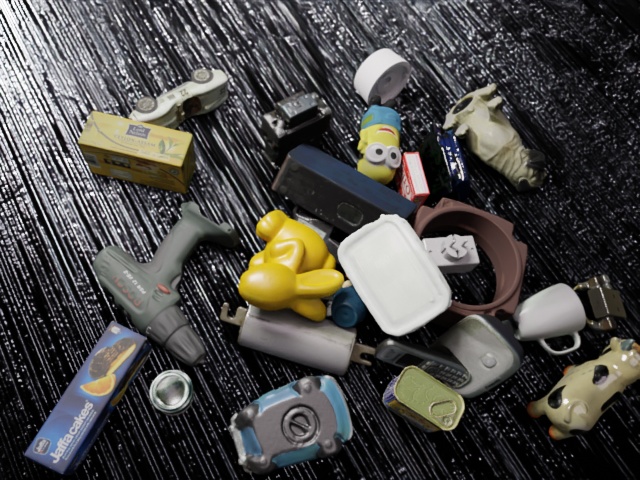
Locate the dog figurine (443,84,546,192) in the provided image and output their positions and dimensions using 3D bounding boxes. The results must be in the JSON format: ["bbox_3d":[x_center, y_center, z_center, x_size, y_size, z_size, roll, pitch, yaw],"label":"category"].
[{"bbox_3d":[0.342,-0.188,1.040,0.190,0.121,0.172,43,30,-22],"label":"dog figurine"}]

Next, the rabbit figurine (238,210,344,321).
[{"bbox_3d":[-0.052,0.057,0.798,0.162,0.121,0.173,32,27,8],"label":"rabbit figurine"}]

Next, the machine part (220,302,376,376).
[{"bbox_3d":[-0.034,0.147,0.818,0.243,0.079,0.079,16,64,-1],"label":"machine part"}]

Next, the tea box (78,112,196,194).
[{"bbox_3d":[-0.301,-0.144,0.902,0.170,0.098,0.068,13,65,-4],"label":"tea box"}]

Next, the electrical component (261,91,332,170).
[{"bbox_3d":[-0.044,-0.197,0.946,0.115,0.134,0.058,-33,74,-19],"label":"electrical component"}]

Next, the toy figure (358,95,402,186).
[{"bbox_3d":[0.112,-0.181,0.994,0.082,0.089,0.180,0,55,7],"label":"toy figure"}]

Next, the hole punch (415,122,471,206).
[{"bbox_3d":[0.230,-0.127,0.971,0.092,0.115,0.142,1,65,-17],"label":"hole punch"}]

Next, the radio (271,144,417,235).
[{"bbox_3d":[0.041,-0.072,0.899,0.230,0.073,0.131,29,23,6],"label":"radio"}]

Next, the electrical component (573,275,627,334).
[{"bbox_3d":[0.488,0.111,0.936,0.078,0.045,0.102,6,63,-37],"label":"electrical component"}]

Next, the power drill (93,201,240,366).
[{"bbox_3d":[-0.217,0.055,0.839,0.232,0.086,0.207,33,72,10],"label":"power drill"}]

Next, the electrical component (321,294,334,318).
[{"bbox_3d":[0.003,0.082,0.884,0.063,0.021,0.094,3,66,-7],"label":"electrical component"}]

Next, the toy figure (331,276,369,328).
[{"bbox_3d":[0.059,0.082,0.853,0.058,0.064,0.154,15,25,13],"label":"toy figure"}]

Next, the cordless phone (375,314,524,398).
[{"bbox_3d":[0.187,0.158,0.796,0.184,0.146,0.089,18,47,-18],"label":"cordless phone"}]

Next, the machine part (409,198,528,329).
[{"bbox_3d":[0.234,0.043,0.904,0.201,0.087,0.201,22,63,0],"label":"machine part"}]

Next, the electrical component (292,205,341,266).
[{"bbox_3d":[-0.002,-0.003,0.891,0.119,0.048,0.074,27,100,6],"label":"electrical component"}]

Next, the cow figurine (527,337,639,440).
[{"bbox_3d":[0.428,0.220,0.828,0.195,0.127,0.085,-33,77,-19],"label":"cow figurine"}]

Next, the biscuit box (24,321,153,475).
[{"bbox_3d":[-0.317,0.218,0.750,0.063,0.059,0.202,25,64,3],"label":"biscuit box"}]

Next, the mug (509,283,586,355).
[{"bbox_3d":[0.372,0.138,0.890,0.107,0.080,0.109,-16,76,-4],"label":"mug"}]

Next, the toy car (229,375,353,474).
[{"bbox_3d":[-0.041,0.259,0.750,0.162,0.103,0.109,-19,75,-11],"label":"toy car"}]

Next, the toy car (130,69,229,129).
[{"bbox_3d":[-0.252,-0.242,0.967,0.202,0.073,0.056,-37,75,-22],"label":"toy car"}]
